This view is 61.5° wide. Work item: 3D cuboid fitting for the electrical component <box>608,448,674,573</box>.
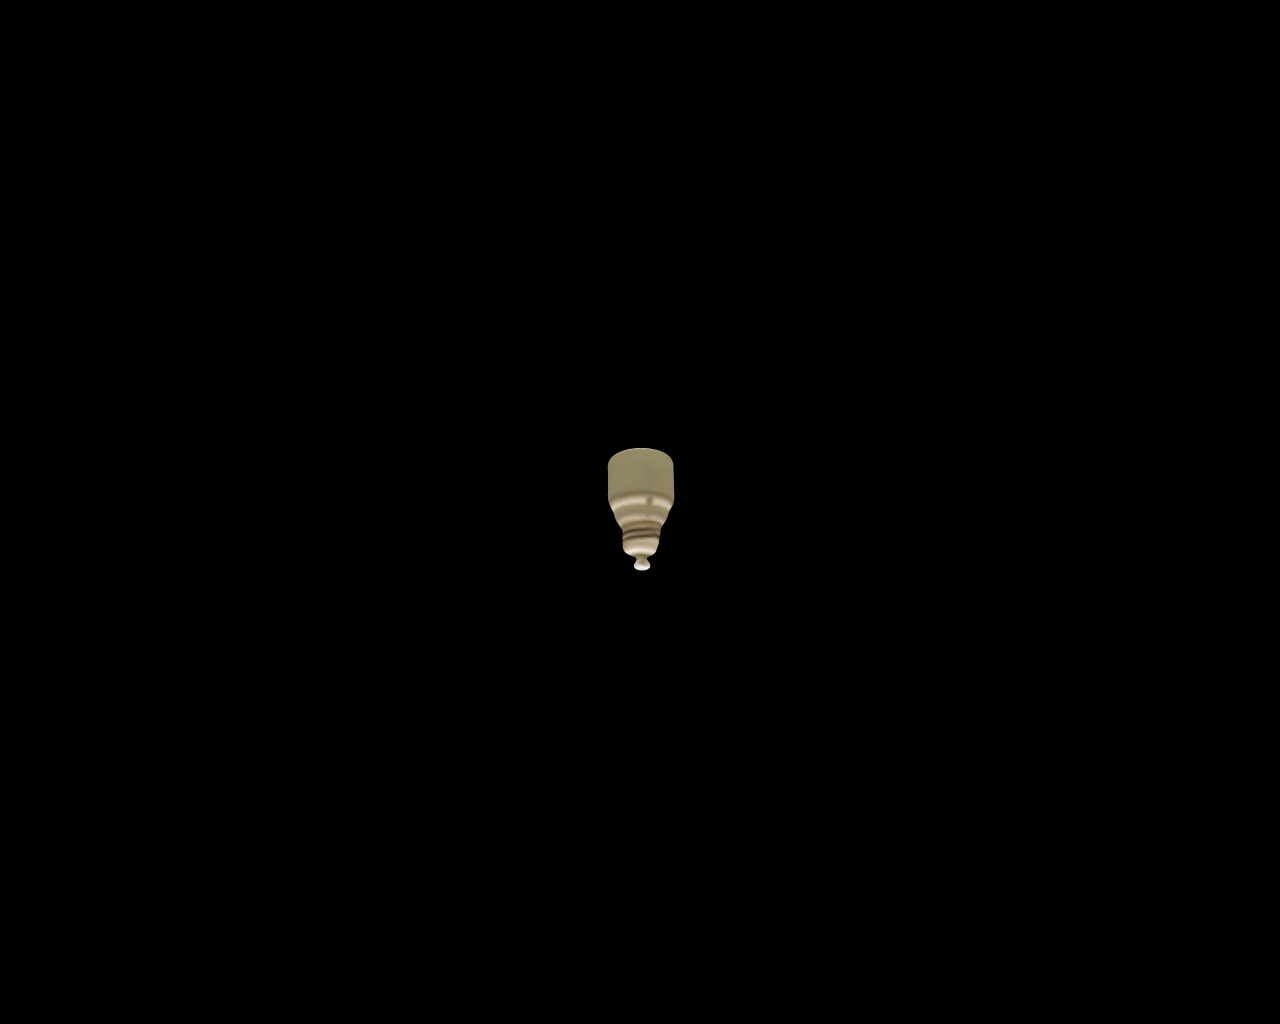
[{"bbox_3d":[0.001,-0.003,0.650,0.040,0.078,0.040,0,-19,0],"label":"electrical component"}]
